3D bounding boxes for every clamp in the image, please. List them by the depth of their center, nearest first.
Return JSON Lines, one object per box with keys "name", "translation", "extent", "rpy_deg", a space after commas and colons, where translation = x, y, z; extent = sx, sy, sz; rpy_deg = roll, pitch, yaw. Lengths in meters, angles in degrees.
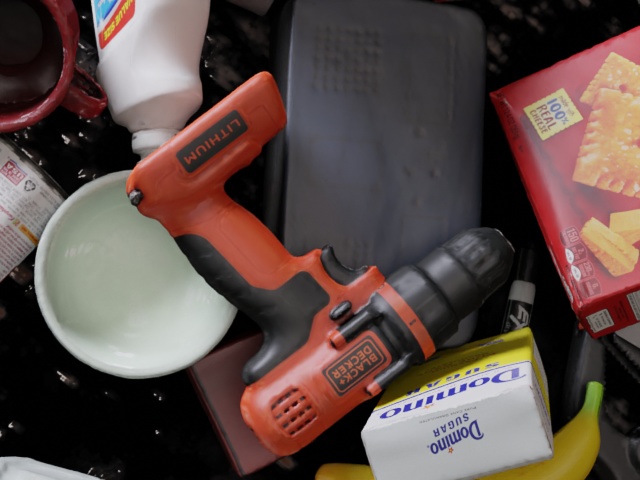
{"name": "clamp", "translation": [0.230, 0.144, 0.723], "extent": [0.164, 0.036, 0.210], "rpy_deg": [-13, 85, -12]}

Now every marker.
{"name": "marker", "translation": [0.131, 0.060, 0.720], "extent": [0.020, 0.020, 0.121], "rpy_deg": [15, 82, -10]}

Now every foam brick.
{"name": "foam brick", "translation": [-0.046, 0.099, 0.665], "extent": [0.051, 0.053, 0.078], "rpy_deg": [-26, 92, -12]}

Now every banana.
{"name": "banana", "translation": [0.098, 0.152, 0.686], "extent": [0.197, 0.037, 0.069], "rpy_deg": [-16, 65, -4]}

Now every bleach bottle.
{"name": "bleach bottle", "translation": [-0.102, -0.172, 0.653], "extent": [0.067, 0.103, 0.251], "rpy_deg": [-1, 85, -41]}

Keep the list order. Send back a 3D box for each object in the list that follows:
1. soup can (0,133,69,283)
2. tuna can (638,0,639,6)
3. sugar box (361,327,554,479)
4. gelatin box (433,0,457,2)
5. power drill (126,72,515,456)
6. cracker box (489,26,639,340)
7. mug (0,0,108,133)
{"name": "soup can", "translation": [-0.205, -0.007, 0.634], "extent": [0.068, 0.068, 0.102], "rpy_deg": [44, 78, -5]}
{"name": "tuna can", "translation": [0.262, -0.170, 0.733], "extent": [0.086, 0.086, 0.033], "rpy_deg": [44, 77, -5]}
{"name": "sugar box", "translation": [0.084, 0.094, 0.618], "extent": [0.093, 0.176, 0.048], "rpy_deg": [-18, 89, 11]}
{"name": "gelatin box", "translation": [0.109, -0.212, 0.735], "extent": [0.073, 0.030, 0.089], "rpy_deg": [-8, 87, -11]}
{"name": "power drill", "translation": [-0.004, 0.001, 0.606], "extent": [0.184, 0.057, 0.187], "rpy_deg": [-37, 92, -10]}
{"name": "cracker box", "translation": [0.233, -0.057, 0.654], "extent": [0.214, 0.072, 0.164], "rpy_deg": [-23, 62, 15]}
{"name": "mug", "translation": [-0.174, -0.111, 0.622], "extent": [0.117, 0.081, 0.093], "rpy_deg": [32, 105, -16]}
